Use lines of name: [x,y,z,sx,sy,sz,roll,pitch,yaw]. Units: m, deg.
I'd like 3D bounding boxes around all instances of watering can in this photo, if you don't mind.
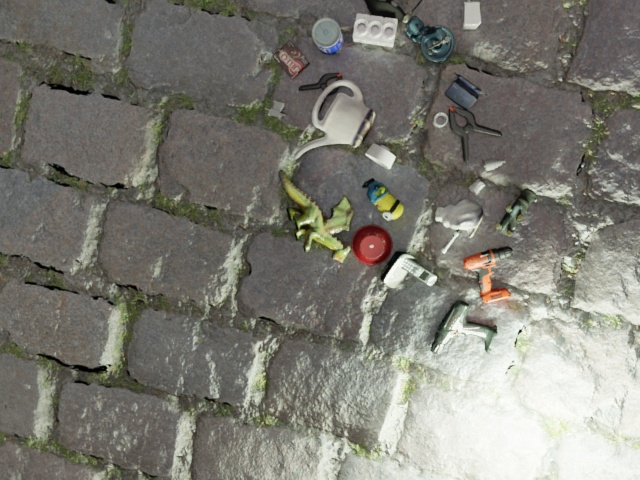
watering can: [0.063,-0.416,1.911,0.224,0.105,0.345,29,100,1]

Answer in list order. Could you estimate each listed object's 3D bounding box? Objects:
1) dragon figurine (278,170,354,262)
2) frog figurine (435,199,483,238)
dragon figurine: [0.006,-0.099,1.971,0.243,0.122,0.408,-17,96,-9]
frog figurine: [0.510,-0.096,1.889,0.160,0.120,0.139,28,67,11]
